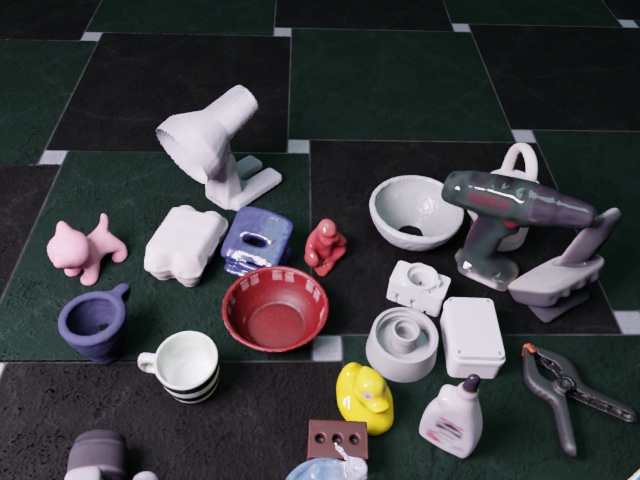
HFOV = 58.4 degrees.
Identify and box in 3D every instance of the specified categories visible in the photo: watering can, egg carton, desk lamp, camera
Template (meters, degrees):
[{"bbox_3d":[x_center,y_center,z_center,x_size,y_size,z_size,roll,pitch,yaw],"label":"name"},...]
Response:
[{"bbox_3d":[0.323,-0.077,0.988,0.173,0.194,0.100,-19,51,-19],"label":"watering can"},{"bbox_3d":[-0.225,0.007,0.969,0.107,0.069,0.150,13,48,9],"label":"egg carton"},{"bbox_3d":[-0.176,-0.159,1.027,0.117,0.214,0.204,34,54,26],"label":"desk lamp"},{"bbox_3d":[-0.252,0.294,0.680,0.143,0.101,0.136,-6,48,-8],"label":"camera"}]

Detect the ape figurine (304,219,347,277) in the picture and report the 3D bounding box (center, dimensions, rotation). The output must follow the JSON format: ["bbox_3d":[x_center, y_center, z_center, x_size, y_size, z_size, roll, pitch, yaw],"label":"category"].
[{"bbox_3d":[0.009,0.003,0.968,0.078,0.092,0.076,-11,49,-13],"label":"ape figurine"}]

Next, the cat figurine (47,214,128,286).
[{"bbox_3d":[-0.384,0.009,0.926,0.067,0.118,0.128,25,51,20],"label":"cat figurine"}]

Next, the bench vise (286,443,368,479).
[{"bbox_3d":[-0.021,0.299,0.606,0.208,0.220,0.121,-17,50,-17],"label":"bench vise"}]

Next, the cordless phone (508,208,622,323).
[{"bbox_3d":[0.387,0.030,0.898,0.148,0.185,0.094,-27,53,-24],"label":"cordless phone"}]

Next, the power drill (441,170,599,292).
[{"bbox_3d":[0.299,-0.017,0.921,0.229,0.208,0.076,25,51,19],"label":"power drill"}]

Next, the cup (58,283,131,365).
[{"bbox_3d":[-0.313,0.127,0.836,0.091,0.095,0.118,21,50,16],"label":"cup"}]

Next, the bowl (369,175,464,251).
[{"bbox_3d":[0.168,-0.036,1.024,0.167,0.075,0.167,1,47,-1],"label":"bowl"}]

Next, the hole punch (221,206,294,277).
[{"bbox_3d":[-0.102,0.010,0.957,0.108,0.091,0.101,17,49,13],"label":"hole punch"}]

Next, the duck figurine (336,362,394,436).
[{"bbox_3d":[0.064,0.206,0.787,0.078,0.086,0.104,-18,50,-18],"label":"duck figurine"}]

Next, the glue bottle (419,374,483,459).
[{"bbox_3d":[0.175,0.215,0.724,0.078,0.173,0.037,22,50,17],"label":"glue bottle"}]
